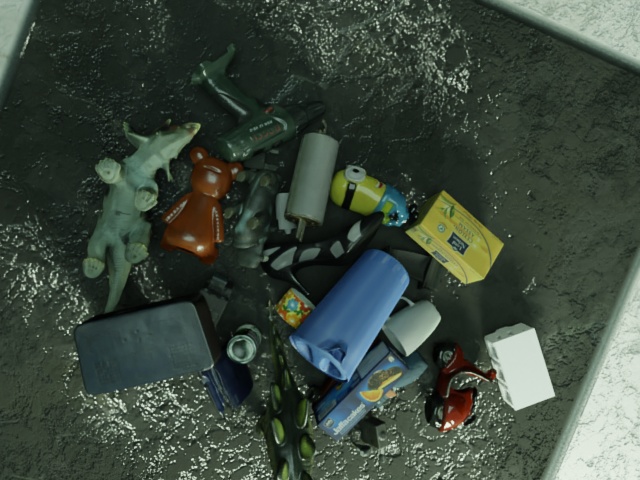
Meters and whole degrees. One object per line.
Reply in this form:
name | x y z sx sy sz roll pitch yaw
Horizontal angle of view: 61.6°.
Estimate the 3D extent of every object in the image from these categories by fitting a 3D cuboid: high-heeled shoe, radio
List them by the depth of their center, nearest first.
radio | -0.302 0.179 0.942 0.230 0.073 0.131 -13 95 1
high-heeled shoe | -0.002 -0.003 1.049 0.249 0.086 0.145 -44 72 5

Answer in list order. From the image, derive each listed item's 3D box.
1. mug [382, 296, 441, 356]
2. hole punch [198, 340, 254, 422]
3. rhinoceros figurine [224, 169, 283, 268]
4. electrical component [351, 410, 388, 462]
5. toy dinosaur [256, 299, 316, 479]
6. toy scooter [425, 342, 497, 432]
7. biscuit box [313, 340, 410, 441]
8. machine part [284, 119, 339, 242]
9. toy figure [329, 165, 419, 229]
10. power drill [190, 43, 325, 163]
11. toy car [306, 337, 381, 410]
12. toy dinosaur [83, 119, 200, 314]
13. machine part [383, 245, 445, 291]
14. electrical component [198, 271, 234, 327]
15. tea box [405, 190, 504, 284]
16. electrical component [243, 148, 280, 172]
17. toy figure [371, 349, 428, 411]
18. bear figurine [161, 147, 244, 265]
mug | 0.182 0.161 1.089 0.107 0.081 0.109 -34 90 -12
hole punch | -0.185 0.265 1.047 0.092 0.116 0.142 -22 96 -11
rhinoceros figurine | -0.124 -0.043 1.018 0.073 0.112 0.190 12 89 20
electrical component | 0.099 0.396 1.101 0.045 0.078 0.102 -10 101 -29
toy dinosaur | -0.060 0.352 1.019 0.105 0.198 0.471 -9 62 -15
toy scooter | 0.293 0.307 1.107 0.135 0.075 0.183 9 89 -6
biscuit box | 0.078 0.292 1.045 0.202 0.059 0.062 -45 106 3
machine part | -0.015 -0.114 1.031 0.079 0.079 0.243 13 76 -6
toy figure | 0.104 -0.079 1.061 0.180 0.082 0.089 31 92 -9
power drill | -0.128 -0.265 1.024 0.232 0.086 0.207 -40 99 -22
toy car | 0.052 0.273 1.093 0.089 0.053 0.202 32 95 -12
toy dinosaur | -0.354 -0.053 0.996 0.131 0.192 0.404 22 109 -12
machine part | 0.190 0.054 1.098 0.139 0.039 0.084 21 97 -7
electrical component | -0.214 0.129 1.030 0.058 0.115 0.134 25 92 -9
tea box | 0.268 -0.004 1.071 0.169 0.068 0.098 39 67 -8
electrical component | -0.128 -0.167 1.064 0.094 0.021 0.063 9 93 -6
toy figure | 0.151 0.288 1.101 0.154 0.058 0.064 -40 90 4
bear figurine | -0.227 -0.066 1.031 0.120 0.132 0.196 18 74 -7
